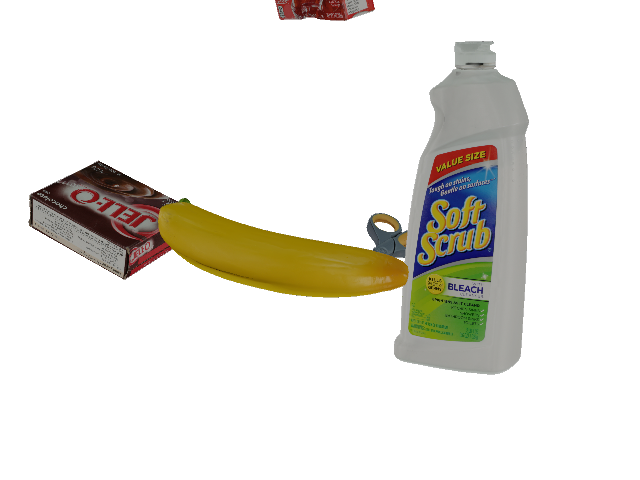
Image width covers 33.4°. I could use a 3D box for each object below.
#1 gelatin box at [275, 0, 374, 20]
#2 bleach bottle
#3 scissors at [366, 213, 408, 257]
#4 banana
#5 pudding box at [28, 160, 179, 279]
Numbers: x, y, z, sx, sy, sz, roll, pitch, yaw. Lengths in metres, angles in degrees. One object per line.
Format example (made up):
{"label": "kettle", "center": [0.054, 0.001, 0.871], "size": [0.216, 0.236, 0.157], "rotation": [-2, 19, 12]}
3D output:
{"label": "gelatin box", "center": [-0.005, -0.194, 0.752], "size": [0.030, 0.073, 0.089], "rotation": [-26, 24, -28]}
{"label": "bleach bottle", "center": [0.110, -0.027, 0.830], "size": [0.103, 0.251, 0.068], "rotation": [6, 14, 29]}
{"label": "scissors", "center": [0.060, 0.005, 1.245], "size": [0.096, 0.016, 0.201], "rotation": [37, 31, 31]}
{"label": "banana", "center": [-0.041, 0.003, 0.699], "size": [0.198, 0.037, 0.069], "rotation": [19, 36, 31]}
{"label": "pudding box", "center": [-0.183, -0.020, 0.933], "size": [0.114, 0.039, 0.089], "rotation": [25, 33, 21]}
